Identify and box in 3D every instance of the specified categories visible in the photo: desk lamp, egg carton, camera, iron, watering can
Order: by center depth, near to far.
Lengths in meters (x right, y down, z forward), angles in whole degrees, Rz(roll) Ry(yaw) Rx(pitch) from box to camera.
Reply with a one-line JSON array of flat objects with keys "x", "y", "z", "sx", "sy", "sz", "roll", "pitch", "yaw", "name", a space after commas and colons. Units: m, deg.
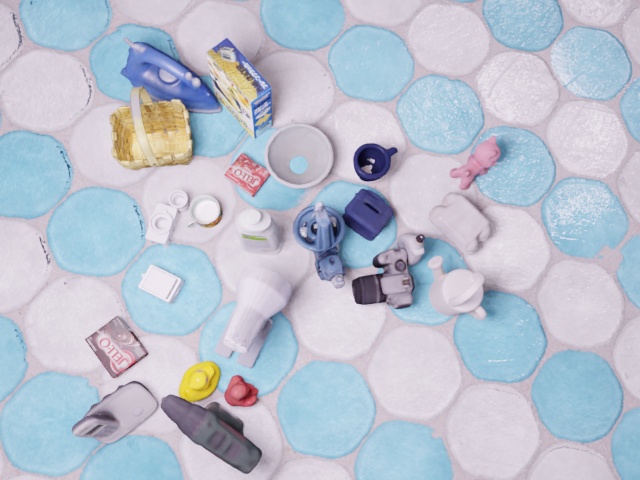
[{"x": -0.149, "y": 0.172, "z": 1.252, "sx": 0.118, "sy": 0.213, "sz": 0.203, "roll": 24, "pitch": 77, "yaw": 1, "name": "desk lamp"}, {"x": 0.315, "y": 0.114, "z": 1.312, "sx": 0.173, "sy": 0.194, "sz": 0.101, "roll": 25, "pitch": 78, "yaw": 1, "name": "watering can"}, {"x": 0.145, "y": 0.096, "z": 1.349, "sx": 0.137, "sy": 0.101, "sz": 0.143, "roll": -8, "pitch": 79, "yaw": -6, "name": "camera"}, {"x": -0.357, "y": -0.402, "z": 1.390, "sx": 0.258, "sy": 0.141, "sz": 0.119, "roll": 27, "pitch": 78, "yaw": 1, "name": "iron"}, {"x": 0.346, "y": -0.042, "z": 1.410, "sx": 0.150, "sy": 0.069, "sz": 0.107, "roll": 45, "pitch": 79, "yaw": 5, "name": "egg carton"}]

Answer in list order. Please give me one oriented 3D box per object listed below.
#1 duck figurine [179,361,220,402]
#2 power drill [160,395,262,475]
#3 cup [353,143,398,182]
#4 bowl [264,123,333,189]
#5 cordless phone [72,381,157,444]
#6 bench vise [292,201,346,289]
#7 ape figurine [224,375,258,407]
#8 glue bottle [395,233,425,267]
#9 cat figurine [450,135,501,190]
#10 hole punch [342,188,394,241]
[{"x": -0.272, "y": 0.317, "z": 1.277, "sx": 0.105, "sy": 0.086, "sz": 0.077, "roll": -43, "pitch": 84, "yaw": -11, "name": "duck figurine"}, {"x": -0.224, "y": 0.397, "z": 1.202, "sx": 0.229, "sy": 0.208, "sz": 0.076, "roll": 35, "pitch": 78, "yaw": 3, "name": "power drill"}, {"x": 0.132, "y": -0.187, "z": 1.410, "sx": 0.118, "sy": 0.095, "sz": 0.091, "roll": -28, "pitch": 82, "yaw": -10, "name": "cup"}, {"x": -0.053, "y": -0.197, "z": 1.407, "sx": 0.167, "sy": 0.074, "sz": 0.167, "roll": 1, "pitch": 78, "yaw": -4, "name": "bowl"}, {"x": -0.433, "y": 0.365, "z": 1.203, "sx": 0.148, "sy": 0.185, "sz": 0.094, "roll": -40, "pitch": 84, "yaw": -11, "name": "cordless phone"}, {"x": 0.021, "y": -0.002, "z": 1.298, "sx": 0.121, "sy": 0.219, "sz": 0.207, "roll": -37, "pitch": 83, "yaw": -11, "name": "bench vise"}, {"x": -0.179, "y": 0.339, "z": 1.277, "sx": 0.076, "sy": 0.092, "sz": 0.078, "roll": -19, "pitch": 80, "yaw": -8, "name": "ape figurine"}, {"x": 0.218, "y": 0.012, "z": 1.336, "sx": 0.037, "sy": 0.173, "sz": 0.078, "roll": -19, "pitch": 80, "yaw": -8, "name": "glue bottle"}, {"x": 0.395, "y": -0.195, "z": 1.421, "sx": 0.128, "sy": 0.117, "sz": 0.067, "roll": -41, "pitch": 84, "yaw": -11, "name": "cat figurine"}, {"x": 0.116, "y": -0.068, "z": 1.386, "sx": 0.108, "sy": 0.091, "sz": 0.101, "roll": 36, "pitch": 78, "yaw": 3, "name": "hole punch"}]
